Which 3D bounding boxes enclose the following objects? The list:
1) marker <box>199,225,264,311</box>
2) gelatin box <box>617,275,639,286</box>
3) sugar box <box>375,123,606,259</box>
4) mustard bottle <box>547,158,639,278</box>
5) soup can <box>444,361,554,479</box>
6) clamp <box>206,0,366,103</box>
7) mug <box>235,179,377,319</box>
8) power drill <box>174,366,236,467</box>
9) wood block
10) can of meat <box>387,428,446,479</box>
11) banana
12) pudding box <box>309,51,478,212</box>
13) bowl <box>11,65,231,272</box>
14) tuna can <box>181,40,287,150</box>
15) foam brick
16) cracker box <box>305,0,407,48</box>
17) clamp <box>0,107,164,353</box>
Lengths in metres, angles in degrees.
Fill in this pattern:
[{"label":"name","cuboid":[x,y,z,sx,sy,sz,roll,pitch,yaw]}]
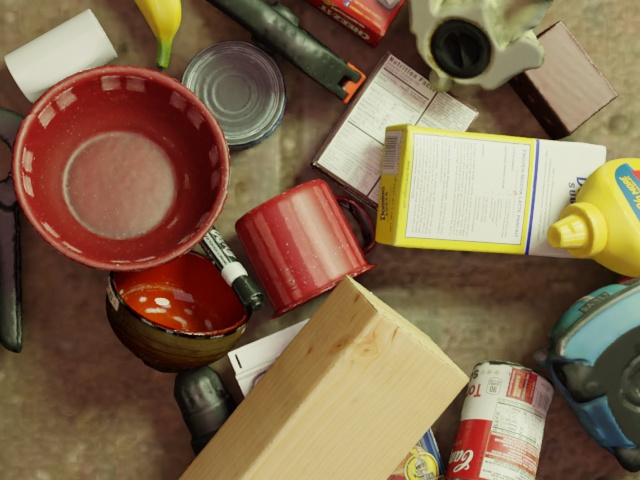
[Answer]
[{"label":"marker","cuboid":[-0.078,0.010,0.834,0.020,0.020,0.121,-38,59,-1]},{"label":"gelatin box","cuboid":[0.292,0.047,0.856,0.073,0.030,0.089,-34,91,-28]},{"label":"sugar box","cuboid":[0.134,-0.036,0.833,0.176,0.048,0.093,4,94,-22]},{"label":"mustard bottle","cuboid":[0.253,-0.020,0.814,0.191,0.058,0.096,-12,65,-25]},{"label":"soup can","cuboid":[0.140,0.154,0.831,0.068,0.068,0.102,20,66,-2]},{"label":"clamp","cuboid":[-0.041,-0.172,0.836,0.171,0.120,0.039,37,107,-23]},{"label":"mug","cuboid":[-0.006,0.001,0.839,0.117,0.093,0.081,-25,86,-32]},{"label":"power drill","cuboid":[-0.126,0.212,0.845,0.187,0.057,0.184,-26,90,-1]},{"label":"wood block","cuboid":[-0.004,0.140,0.763,0.090,0.090,0.206,37,94,-20]},{"label":"can of meat","cuboid":[0.045,0.173,0.851,0.102,0.057,0.084,-20,94,-1]},{"label":"banana","cuboid":[-0.178,-0.226,0.850,0.198,0.037,0.069,41,88,-2]},{"label":"pudding box","cuboid":[0.059,-0.081,0.858,0.090,0.039,0.113,34,88,-3]},{"label":"bowl","cuboid":[-0.152,-0.049,0.819,0.162,0.055,0.162,3,76,-11]},{"label":"tuna can","cuboid":[-0.069,-0.116,0.856,0.086,0.034,0.086,0,90,-2]},{"label":"foam brick","cuboid":[0.190,-0.127,0.854,0.051,0.053,0.078,-38,91,-1]},{"label":"cracker box","cuboid":[0.037,-0.286,0.840,0.164,0.072,0.213,33,88,-3]},{"label":"clamp","cuboid":[-0.231,-0.039,0.850,0.164,0.036,0.210,-33,88,-10]}]
